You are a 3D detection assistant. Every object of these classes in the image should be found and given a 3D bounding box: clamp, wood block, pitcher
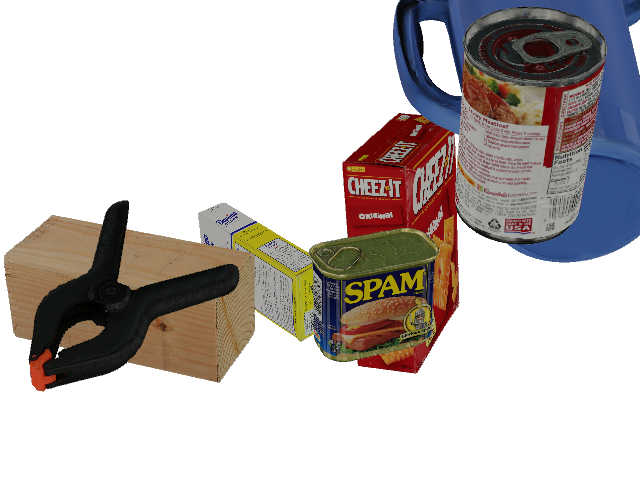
[{"bbox_3d":[-0.157,0.038,0.784,0.120,0.039,0.171,33,50,26],"label":"clamp"},{"bbox_3d":[-0.172,0.051,0.975,0.206,0.091,0.090,11,31,15],"label":"wood block"},{"bbox_3d":[0.148,-0.105,0.738,0.149,0.243,0.144,-32,-53,29],"label":"pitcher"}]

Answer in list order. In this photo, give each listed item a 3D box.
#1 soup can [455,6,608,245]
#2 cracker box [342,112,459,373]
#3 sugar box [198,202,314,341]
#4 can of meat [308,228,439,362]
[{"bbox_3d":[0.104,-0.057,0.541,0.068,0.102,0.068,-2,42,1],"label":"soup can"},{"bbox_3d":[0.087,-0.001,1.061,0.072,0.214,0.164,6,25,22],"label":"cracker box"},{"bbox_3d":[-0.066,0.032,1.202,0.048,0.093,0.176,-26,41,-31],"label":"sugar box"},{"bbox_3d":[0.043,0.045,0.867,0.102,0.084,0.057,-10,29,-17],"label":"can of meat"}]
